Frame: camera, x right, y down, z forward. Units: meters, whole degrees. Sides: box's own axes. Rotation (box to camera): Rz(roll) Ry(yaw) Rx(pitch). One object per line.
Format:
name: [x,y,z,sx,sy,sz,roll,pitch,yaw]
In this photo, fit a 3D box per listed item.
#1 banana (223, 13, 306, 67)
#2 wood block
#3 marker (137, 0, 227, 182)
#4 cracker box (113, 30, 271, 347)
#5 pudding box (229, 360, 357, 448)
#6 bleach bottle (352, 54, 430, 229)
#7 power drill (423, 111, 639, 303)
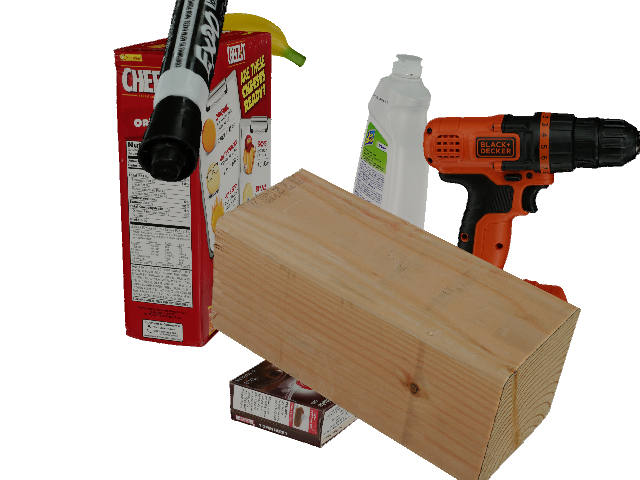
banana: [-0.092,-0.189,1.037,0.070,0.037,0.197,44,38,20]
wood block: [0.038,0.048,0.656,0.206,0.091,0.090,29,42,27]
marker: [-0.045,-0.063,0.365,0.020,0.020,0.121,0,44,3]
cracker box: [-0.093,-0.047,0.817,0.072,0.214,0.164,4,16,15]
pudding box: [-0.010,0.126,0.894,0.090,0.039,0.113,11,21,27]
bleach bottle: [0.080,-0.073,1.155,0.068,0.251,0.103,-4,23,-30]
power drill: [0.183,-0.019,0.933,0.185,0.188,0.057,2,13,18]
